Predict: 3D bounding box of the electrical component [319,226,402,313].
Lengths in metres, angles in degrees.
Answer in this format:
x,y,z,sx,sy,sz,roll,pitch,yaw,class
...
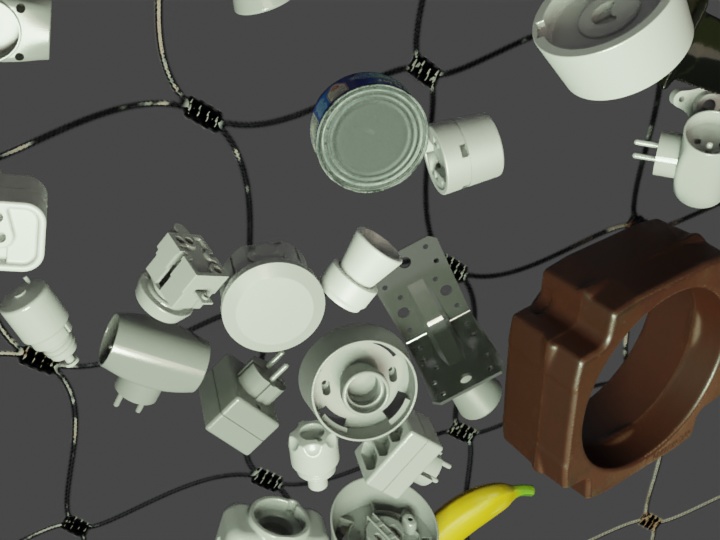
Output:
x,y,z,sx,sy,sz,roll,pitch,yaw,class
0.000,0.000,0.853,0.045,0.045,0.055,30,108,-27,electrical component

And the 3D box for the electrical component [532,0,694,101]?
x,y,z,sx,sy,sz,roll,pitch,yaw,class
0.185,-0.169,0.772,0.108,0.108,0.060,-35,128,6,electrical component

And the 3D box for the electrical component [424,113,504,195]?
x,y,z,sx,sy,sz,roll,pitch,yaw,class
0.079,-0.090,0.818,0.047,0.055,0.055,-16,122,-10,electrical component

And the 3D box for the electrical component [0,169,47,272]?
x,y,z,sx,sy,sz,roll,pitch,yaw,class
-0.269,-0.038,0.752,0.095,0.059,0.053,3,118,-17,electrical component

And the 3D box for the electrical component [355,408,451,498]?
x,y,z,sx,sy,sz,roll,pitch,yaw,class
0.048,0.168,0.961,0.077,0.047,0.065,32,107,-28,electrical component

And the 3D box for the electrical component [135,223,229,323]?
x,y,z,sx,sy,sz,roll,pitch,yaw,class
-0.138,0.007,0.816,0.055,0.066,0.048,-48,155,23,electrical component

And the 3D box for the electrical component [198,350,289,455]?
x,y,z,sx,sy,sz,roll,pitch,yaw,class
-0.087,0.096,0.873,0.077,0.065,0.047,-44,120,12,electrical component

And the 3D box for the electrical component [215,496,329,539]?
x,y,z,sx,sy,sz,roll,pitch,yaw,class
-0.079,0.244,0.967,0.095,0.053,0.059,9,116,-19,electrical component

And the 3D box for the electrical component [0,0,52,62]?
x,y,z,sx,sy,sz,roll,pitch,yaw,class
-0.238,-0.177,0.689,0.077,0.044,0.079,2,119,-16,electrical component

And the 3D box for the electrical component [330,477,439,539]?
x,y,z,sx,sy,sz,roll,pitch,yaw,class
0.021,0.243,0.970,0.099,0.099,0.064,-4,126,-13,electrical component

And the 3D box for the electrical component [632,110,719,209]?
x,y,z,sx,sy,sz,roll,pitch,yaw,class
0.260,-0.091,0.865,0.079,0.044,0.077,12,154,16,electrical component

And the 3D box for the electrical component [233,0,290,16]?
x,y,z,sx,sy,sz,roll,pitch,yaw,class
-0.072,-0.204,0.717,0.045,0.045,0.055,-21,122,-3,electrical component

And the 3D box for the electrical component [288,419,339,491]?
x,y,z,sx,sy,sz,roll,pitch,yaw,class
-0.039,0.164,0.939,0.043,0.043,0.062,-10,122,-9,electrical component

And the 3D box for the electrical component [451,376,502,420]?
x,y,z,sx,sy,sz,roll,pitch,yaw,class
0.090,0.097,0.933,0.045,0.045,0.055,-39,121,9,electrical component

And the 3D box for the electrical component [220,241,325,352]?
x,y,z,sx,sy,sz,roll,pitch,yaw,class
-0.071,0.020,0.842,0.080,0.051,0.080,-7,120,-11,electrical component

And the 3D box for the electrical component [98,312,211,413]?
x,y,z,sx,sy,sz,roll,pitch,yaw,class
-0.170,0.080,0.854,0.077,0.044,0.079,20,112,-24,electrical component

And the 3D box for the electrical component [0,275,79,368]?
x,y,z,sx,sy,sz,roll,pitch,yaw,class
-0.239,0.043,0.817,0.040,0.040,0.078,-27,122,1,electrical component

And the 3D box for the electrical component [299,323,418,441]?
x,y,z,sx,sy,sz,roll,pitch,yaw,class
-0.001,0.094,0.910,0.099,0.064,0.099,-3,106,-11,electrical component
